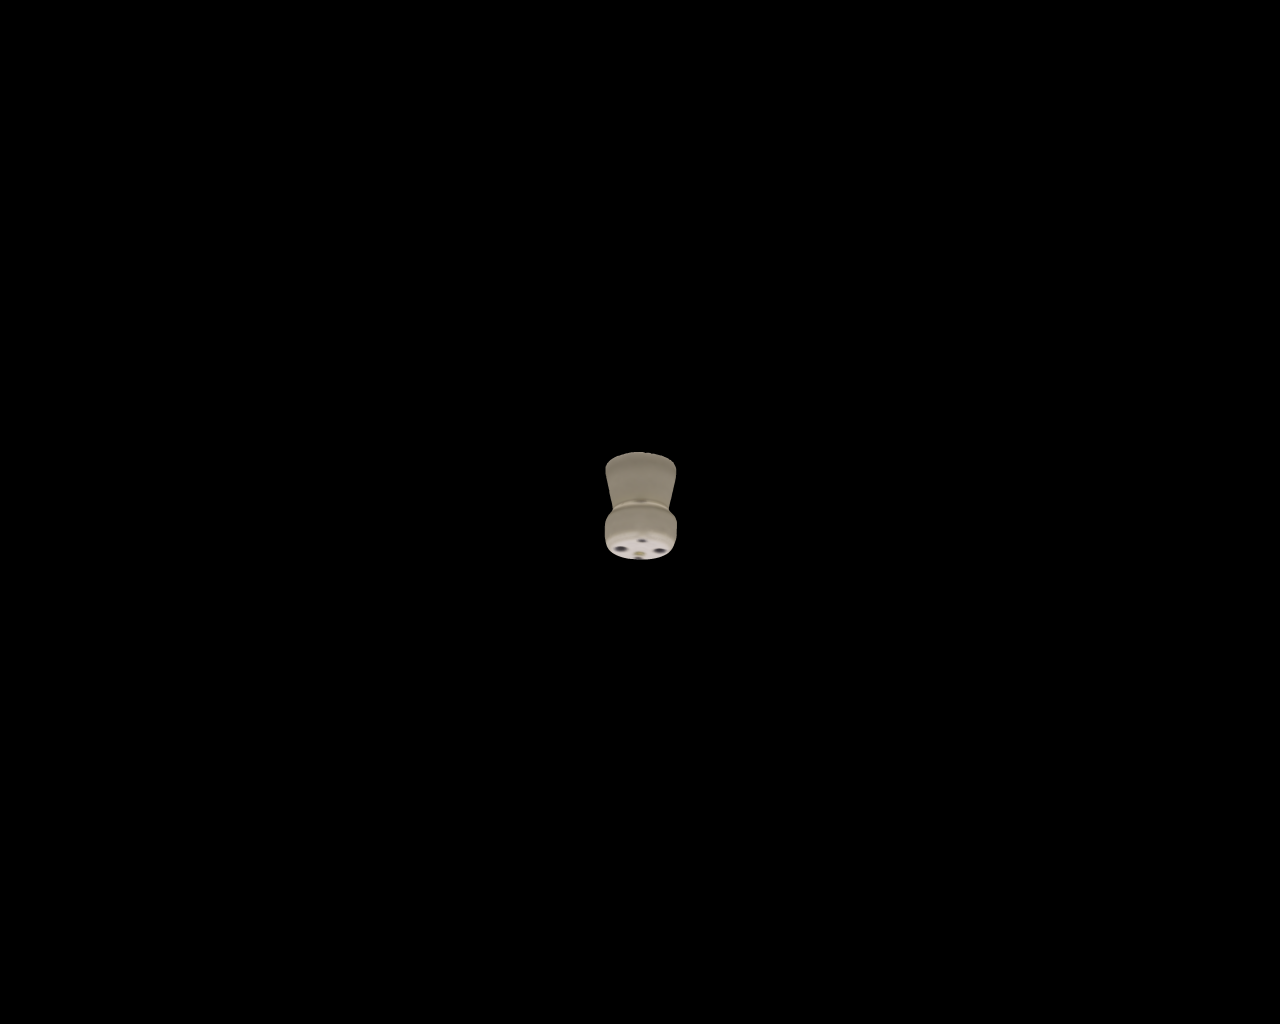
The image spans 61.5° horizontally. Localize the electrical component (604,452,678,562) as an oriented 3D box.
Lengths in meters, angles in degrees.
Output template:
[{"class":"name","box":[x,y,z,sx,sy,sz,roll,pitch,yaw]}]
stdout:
[{"class":"electrical component","box":[0.001,-0.003,0.650,0.045,0.055,0.044,0,-23,0]}]
